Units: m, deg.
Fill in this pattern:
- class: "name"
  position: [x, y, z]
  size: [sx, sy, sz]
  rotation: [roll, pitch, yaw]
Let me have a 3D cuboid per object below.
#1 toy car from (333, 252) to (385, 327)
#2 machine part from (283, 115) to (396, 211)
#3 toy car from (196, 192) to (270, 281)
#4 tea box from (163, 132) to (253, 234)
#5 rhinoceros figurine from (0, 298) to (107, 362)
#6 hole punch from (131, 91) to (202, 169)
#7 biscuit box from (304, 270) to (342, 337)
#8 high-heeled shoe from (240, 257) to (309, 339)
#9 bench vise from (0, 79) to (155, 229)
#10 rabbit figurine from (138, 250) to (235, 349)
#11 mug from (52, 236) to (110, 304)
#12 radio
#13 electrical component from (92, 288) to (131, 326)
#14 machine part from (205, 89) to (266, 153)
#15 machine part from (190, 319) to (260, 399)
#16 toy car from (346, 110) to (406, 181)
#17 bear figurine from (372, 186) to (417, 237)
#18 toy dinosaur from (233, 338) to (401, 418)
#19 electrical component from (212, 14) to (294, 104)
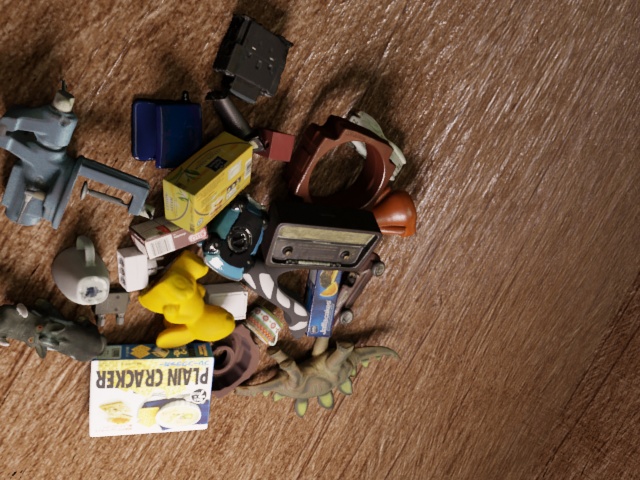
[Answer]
- class: "toy car"
  position: [0.075, 0.112, 1.281]
  size: [0.202, 0.089, 0.053]
  rotation: [-54, 131, -6]
- class: "machine part"
  position: [0.039, -0.143, 1.117]
  size: [0.201, 0.087, 0.201]
  rotation: [15, 115, -33]
- class: "toy car"
  position: [-0.174, -0.009, 1.024]
  size: [0.109, 0.103, 0.161]
  rotation: [34, 70, -37]
- class: "tea box"
  position: [-0.193, -0.102, 0.938]
  size: [0.170, 0.068, 0.098]
  rotation: [-49, 162, -41]
- class: "rhinoceros figurine"
  position: [-0.442, 0.152, 0.874]
  size: [0.073, 0.112, 0.190]
  rotation: [-55, 139, -4]
- class: "hole punch"
  position: [-0.248, -0.180, 0.910]
  size: [0.116, 0.092, 0.142]
  rotation: [-10, 110, -39]
- class: "biscuit box"
  position: [0.005, 0.120, 1.230]
  size: [0.063, 0.059, 0.202]
  rotation: [6, 102, -18]
- class: "high-heeled shoe"
  position: [-0.105, 0.139, 1.169]
  size: [0.145, 0.086, 0.248]
  rotation: [-9, 124, -12]
- class: "bench vise"
  position: [-0.361, -0.102, 0.814]
  size: [0.240, 0.129, 0.223]
  rotation: [21, 102, -24]
- class: "rabbit figurine"
  position: [-0.243, 0.133, 0.995]
  size: [0.173, 0.122, 0.162]
  rotation: [40, 106, -19]
- class: "mug"
  position: [-0.383, 0.053, 0.882]
  size: [0.081, 0.107, 0.109]
  rotation: [6, 106, -41]
- class: "radio"
  position: [-0.002, -0.003, 1.100]
  size: [0.229, 0.073, 0.131]
  rotation: [6, 134, -23]
- class: "electrical component"
  position: [-0.375, 0.110, 0.968]
  size: [0.063, 0.021, 0.094]
  rotation: [0, 107, -39]
- class: "machine part"
  position: [-0.155, -0.210, 0.973]
  size: [0.138, 0.084, 0.039]
  rotation: [58, 42, -34]
- class: "machine part"
  position: [-0.215, 0.243, 1.126]
  size: [0.179, 0.056, 0.179]
  rotation: [-14, 116, -32]
- class: "toy car"
  position: [0.122, -0.209, 1.209]
  size: [0.201, 0.056, 0.073]
  rotation: [38, 83, -41]
- class: "bear figurine"
  position: [0.124, -0.044, 1.255]
  size: [0.196, 0.120, 0.132]
  rotation: [-22, 169, -1]
- class: "toy dinosaur"
  position: [0.015, 0.313, 1.311]
  size: [0.471, 0.105, 0.198]
  rotation: [-12, 122, -25]
- class: "electrical component"
  position: [-0.123, -0.319, 0.970]
  size: [0.115, 0.058, 0.134]
  rotation: [17, 97, -39]
